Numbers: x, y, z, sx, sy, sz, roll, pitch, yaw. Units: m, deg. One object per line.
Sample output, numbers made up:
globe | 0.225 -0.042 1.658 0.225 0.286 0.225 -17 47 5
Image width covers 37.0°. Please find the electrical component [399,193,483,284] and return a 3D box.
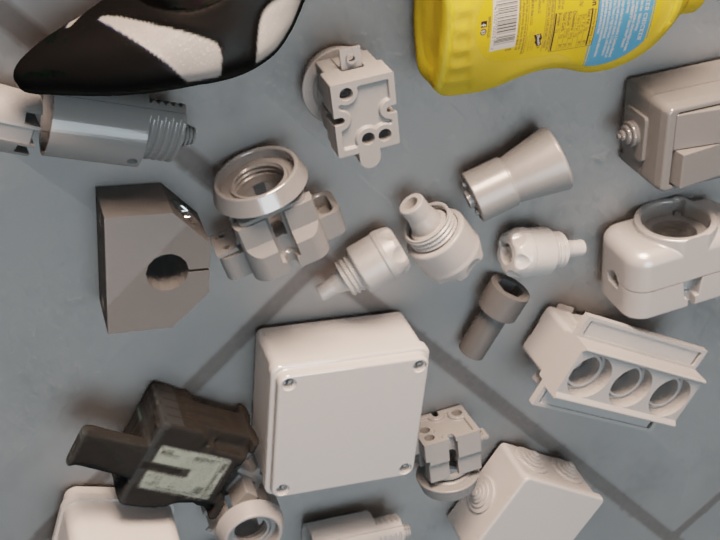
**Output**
electrical component | 0.049 -0.023 0.696 0.043 0.043 0.062 -38 126 5

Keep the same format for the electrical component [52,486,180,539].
electrical component | -0.175 0.209 0.745 0.078 0.057 0.113 7 118 -26

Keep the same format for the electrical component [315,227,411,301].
electrical component | 0.000 0.000 0.697 0.061 0.035 0.035 -31 127 2

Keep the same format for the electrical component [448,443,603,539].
electrical component | 0.131 0.192 0.864 0.100 0.048 0.099 21 111 -32

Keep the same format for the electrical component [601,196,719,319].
electrical component | 0.223 -0.012 0.768 0.095 0.053 0.059 -16 126 -12

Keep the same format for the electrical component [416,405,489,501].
electrical component | 0.065 0.139 0.806 0.066 0.048 0.055 -14 118 -13

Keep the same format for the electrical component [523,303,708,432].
electrical component | 0.187 0.070 0.800 0.121 0.063 0.078 16 114 -30

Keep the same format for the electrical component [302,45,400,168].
electrical component | -0.006 -0.099 0.616 0.048 0.055 0.066 -16 125 -12

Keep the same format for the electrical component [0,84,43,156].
electrical component | -0.194 -0.081 0.563 0.046 0.040 0.040 10 117 -34

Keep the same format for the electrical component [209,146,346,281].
electrical component | -0.054 -0.036 0.638 0.078 0.058 0.057 -24 130 -6

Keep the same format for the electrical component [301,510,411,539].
electrical component | 0.000 0.208 0.825 0.081 0.043 0.043 -8 124 -17

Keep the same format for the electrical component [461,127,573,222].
electrical component | 0.099 -0.059 0.695 0.065 0.044 0.044 -25 127 1

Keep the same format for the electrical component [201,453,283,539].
electrical component | -0.082 0.169 0.759 0.048 0.055 0.066 33 105 -35

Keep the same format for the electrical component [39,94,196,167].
electrical component | -0.130 -0.079 0.587 0.081 0.043 0.043 5 119 -25

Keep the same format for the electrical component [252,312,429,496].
electrical component | -0.016 0.091 0.735 0.109 0.056 0.108 -6 123 -19

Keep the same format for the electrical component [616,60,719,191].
electrical component | 0.217 -0.093 0.708 0.096 0.061 0.061 -14 125 -14

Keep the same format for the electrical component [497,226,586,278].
electrical component | 0.127 -0.013 0.740 0.061 0.035 0.035 -5 123 -23
